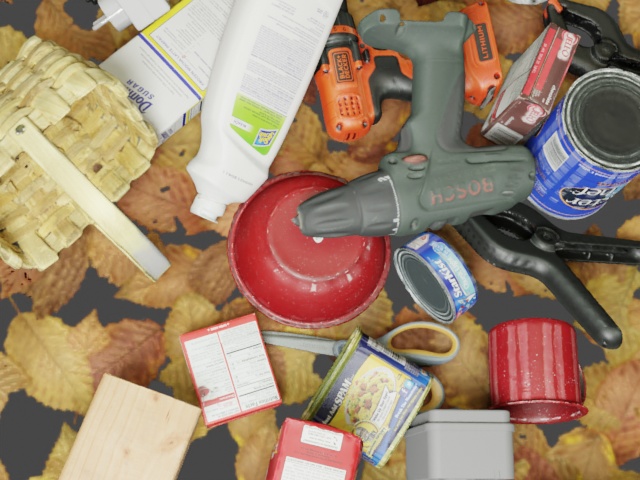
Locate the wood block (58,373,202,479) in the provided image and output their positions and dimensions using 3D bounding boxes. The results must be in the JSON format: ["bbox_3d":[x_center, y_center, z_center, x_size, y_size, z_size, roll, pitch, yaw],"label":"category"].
[{"bbox_3d":[-0.180,0.230,0.906,0.090,0.091,0.206,21,72,0],"label":"wood block"}]

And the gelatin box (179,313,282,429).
[{"bbox_3d":[-0.082,0.120,0.979,0.073,0.030,0.089,-17,79,-8],"label":"gelatin box"}]

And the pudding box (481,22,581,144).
[{"bbox_3d":[0.207,-0.149,1.053,0.039,0.114,0.090,28,72,-5],"label":"pudding box"}]

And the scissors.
[{"bbox_3d":[0.033,0.122,1.002,0.201,0.016,0.096,-6,83,0],"label":"scissors"}]

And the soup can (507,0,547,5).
[{"bbox_3d":[0.224,-0.311,1.128,0.068,0.068,0.102,16,72,-2],"label":"soup can"}]

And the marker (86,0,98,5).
[{"bbox_3d":[-0.184,-0.269,1.092,0.121,0.020,0.020,-25,78,-13],"label":"marker"}]

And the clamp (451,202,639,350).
[{"bbox_3d":[0.213,0.017,1.018,0.210,0.036,0.164,23,38,5],"label":"clamp"}]

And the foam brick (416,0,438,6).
[{"bbox_3d":[0.132,-0.291,1.119,0.078,0.051,0.053,-20,72,-12],"label":"foam brick"}]

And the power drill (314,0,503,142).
[{"bbox_3d":[0.081,-0.195,1.084,0.187,0.057,0.184,-7,75,-7],"label":"power drill"}]

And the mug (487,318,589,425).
[{"bbox_3d":[0.207,0.124,0.992,0.117,0.093,0.081,16,64,-33],"label":"mug"}]

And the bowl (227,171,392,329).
[{"bbox_3d":[-0.007,0.001,1.014,0.162,0.055,0.162,2,74,-6],"label":"bowl"}]

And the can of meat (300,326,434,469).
[{"bbox_3d":[0.043,0.143,0.964,0.084,0.057,0.102,31,95,1],"label":"can of meat"}]

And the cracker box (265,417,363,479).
[{"bbox_3d":[-0.024,0.265,0.875,0.072,0.164,0.213,13,72,-1],"label":"cracker box"}]

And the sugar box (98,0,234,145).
[{"bbox_3d":[-0.131,-0.179,1.059,0.176,0.048,0.093,-41,85,-13],"label":"sugar box"}]

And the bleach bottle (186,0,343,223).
[{"bbox_3d":[-0.069,-0.140,1.017,0.102,0.068,0.251,23,89,-27],"label":"bleach bottle"}]

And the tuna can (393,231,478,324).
[{"bbox_3d":[0.109,0.035,1.001,0.033,0.086,0.086,-35,80,-17],"label":"tuna can"}]

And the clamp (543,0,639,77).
[{"bbox_3d":[0.292,-0.181,1.113,0.171,0.039,0.120,39,67,12],"label":"clamp"}]

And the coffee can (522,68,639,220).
[{"bbox_3d":[0.259,-0.089,1.027,0.102,0.140,0.103,2,73,-7],"label":"coffee can"}]
